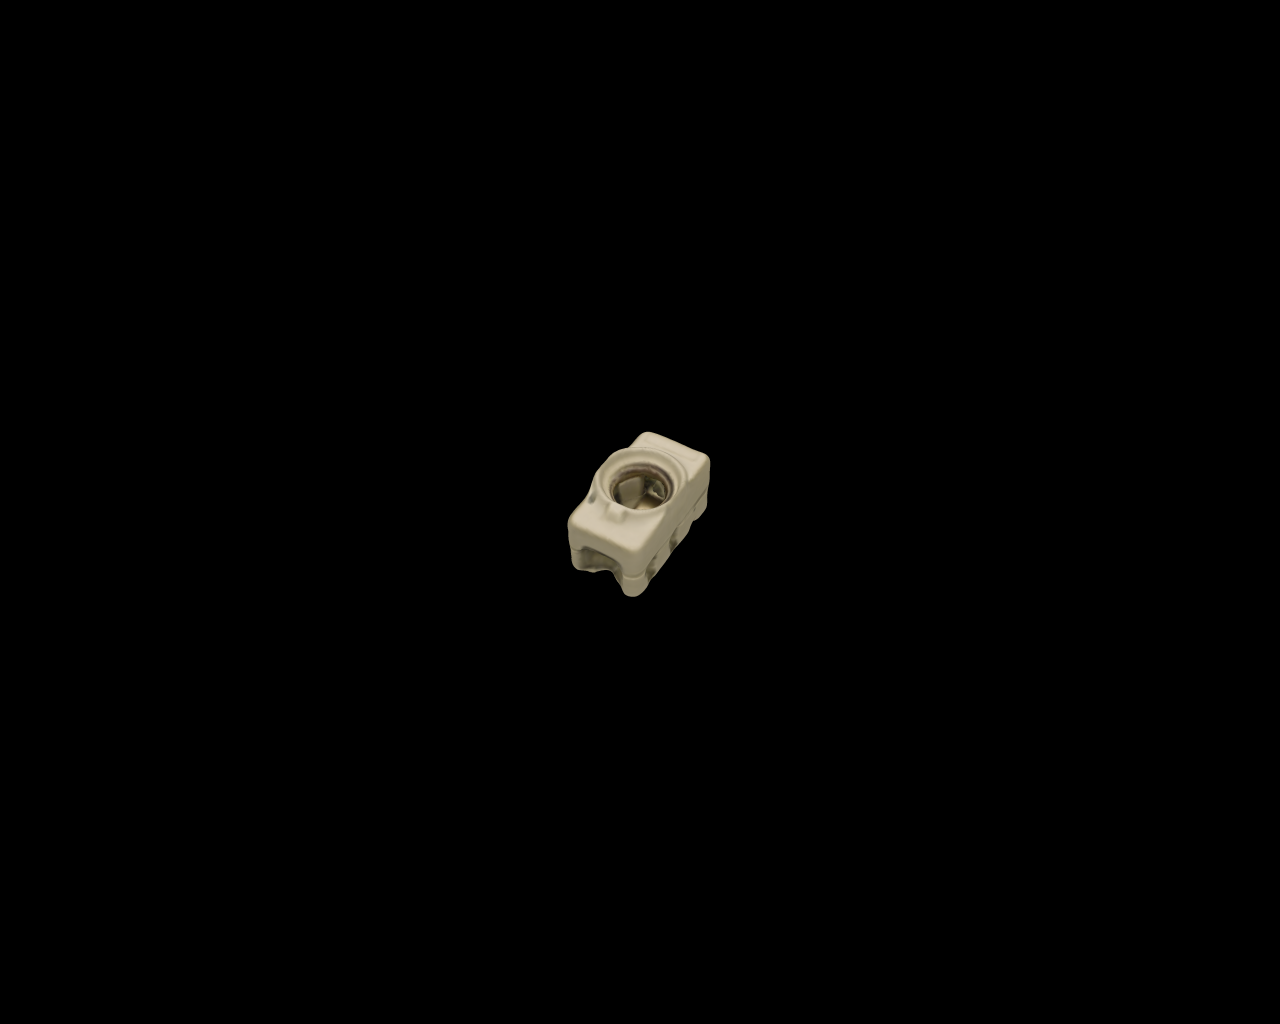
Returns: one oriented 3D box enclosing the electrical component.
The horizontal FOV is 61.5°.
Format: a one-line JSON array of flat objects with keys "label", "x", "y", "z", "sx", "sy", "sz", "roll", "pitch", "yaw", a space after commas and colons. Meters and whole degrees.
[{"label": "electrical component", "x": 0.001, "y": -0.003, "z": 0.650, "sx": 0.050, "sy": 0.090, "sz": 0.055, "roll": 25, "pitch": -36, "yaw": 20}]
